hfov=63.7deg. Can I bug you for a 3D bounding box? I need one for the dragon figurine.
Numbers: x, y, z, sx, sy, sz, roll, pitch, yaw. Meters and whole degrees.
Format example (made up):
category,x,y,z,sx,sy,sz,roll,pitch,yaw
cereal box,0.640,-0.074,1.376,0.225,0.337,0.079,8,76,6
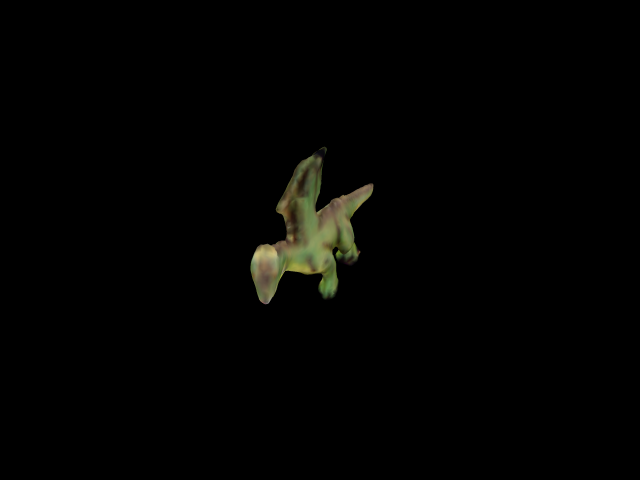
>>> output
category,x,y,z,sx,sy,sz,roll,pitch,yaw
dragon figurine,0.003,-0.043,0.850,0.123,0.419,0.237,20,-38,17
